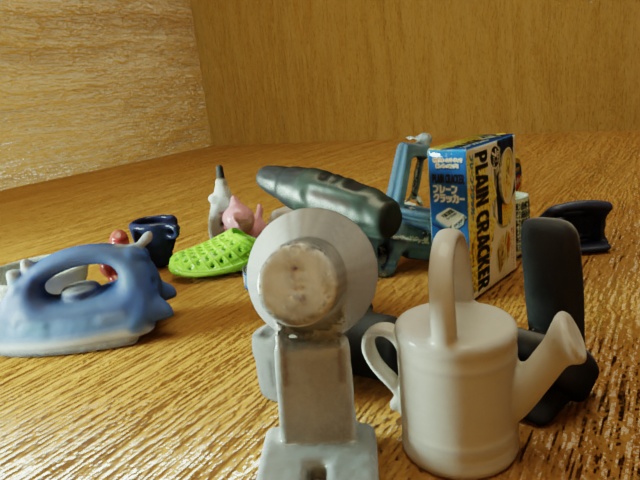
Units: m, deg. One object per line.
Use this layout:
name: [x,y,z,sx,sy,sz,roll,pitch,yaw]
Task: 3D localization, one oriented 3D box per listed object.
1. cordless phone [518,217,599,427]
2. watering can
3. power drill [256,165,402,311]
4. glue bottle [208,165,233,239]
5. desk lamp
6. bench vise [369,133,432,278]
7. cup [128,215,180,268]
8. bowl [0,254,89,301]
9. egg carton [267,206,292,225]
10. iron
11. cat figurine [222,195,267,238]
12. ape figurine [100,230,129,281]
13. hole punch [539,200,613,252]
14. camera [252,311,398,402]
cordless phone: [0.184,0.063,0.545,0.147,0.185,0.094,8,21,41]
watering can: [0.120,0.084,0.473,0.172,0.194,0.101,-5,16,5]
power drill: [0.007,0.003,0.784,0.228,0.208,0.076,7,20,38]
glue bottle: [-0.199,-0.070,1.189,0.078,0.173,0.037,-13,17,-25]
desk lamp: [-0.004,0.088,0.469,0.118,0.214,0.203,-5,15,3]
bench vise: [0.132,-0.056,0.928,0.208,0.220,0.121,-17,19,-36]
cup: [-0.305,0.006,1.102,0.117,0.095,0.092,5,19,36]
bowl: [-0.455,0.079,0.929,0.167,0.075,0.167,-5,15,2]
egg carton: [-0.032,-0.034,1.196,0.149,0.069,0.107,9,21,43]
iron: [-0.336,0.072,0.787,0.258,0.141,0.118,-9,16,-10]
cat figurine: [-0.148,-0.034,1.147,0.067,0.118,0.128,3,18,29]
ape figurine: [-0.367,0.027,1.055,0.078,0.092,0.076,-9,16,-11]
hole punch: [0.427,-0.031,0.972,0.108,0.091,0.101,-4,15,6]
camera: [0.020,0.105,0.612,0.136,0.101,0.143,5,19,34]
